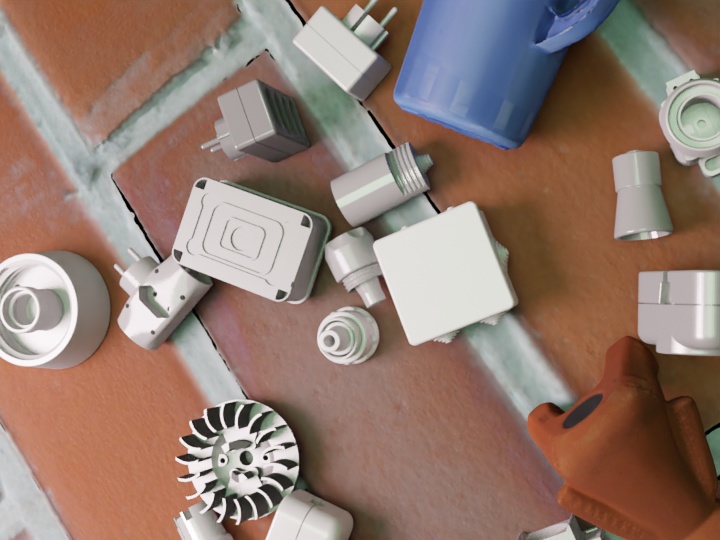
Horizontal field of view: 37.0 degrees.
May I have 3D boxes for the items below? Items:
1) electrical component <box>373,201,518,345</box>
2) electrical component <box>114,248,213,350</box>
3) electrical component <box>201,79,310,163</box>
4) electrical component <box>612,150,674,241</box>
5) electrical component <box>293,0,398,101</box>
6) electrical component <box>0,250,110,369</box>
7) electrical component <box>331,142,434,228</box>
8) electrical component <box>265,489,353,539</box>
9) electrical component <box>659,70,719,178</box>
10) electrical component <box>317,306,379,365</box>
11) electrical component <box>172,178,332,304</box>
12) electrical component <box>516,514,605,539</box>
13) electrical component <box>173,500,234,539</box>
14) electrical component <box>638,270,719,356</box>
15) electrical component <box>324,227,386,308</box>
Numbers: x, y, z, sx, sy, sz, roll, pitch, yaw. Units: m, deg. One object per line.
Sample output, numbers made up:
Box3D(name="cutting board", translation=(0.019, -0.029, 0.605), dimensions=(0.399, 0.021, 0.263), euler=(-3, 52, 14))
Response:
Box3D(name="electrical component", translation=(0.070, 0.004, 0.852), dimensions=(0.100, 0.048, 0.099), euler=(-23, 82, 15))
Box3D(name="electrical component", translation=(-0.180, 0.015, 0.929), dimensions=(0.079, 0.043, 0.077), euler=(44, 100, 13))
Box3D(name="electrical component", translation=(-0.095, -0.114, 0.886), dimensions=(0.076, 0.083, 0.047), euler=(-22, 82, 15))
Box3D(name="electrical component", translation=(0.212, -0.058, 0.816), dimensions=(0.044, 0.044, 0.065), euler=(-7, 82, 16))
Box3D(name="electrical component", translation=(-0.002, -0.191, 0.880), dimensions=(0.066, 0.047, 0.076), euler=(44, 100, 13))
Box3D(name="electrical component", translation=(-0.284, 0.035, 0.950), dimensions=(0.108, 0.060, 0.108), euler=(-1, 88, 17))
Box3D(name="electrical component", translation=(0.022, -0.071, 0.871), dimensions=(0.081, 0.043, 0.043), euler=(-26, 81, 14))
Box3D(name="electrical component", translation=(-0.046, 0.236, 0.877), dimensions=(0.059, 0.054, 0.095), euler=(22, 95, 16))
Box3D(name="electrical component", translation=(0.253, -0.110, 0.797), dimensions=(0.058, 0.057, 0.078), euler=(-24, 82, 15))
Box3D(name="electrical component", translation=(-0.014, 0.055, 0.868), dimensions=(0.048, 0.062, 0.048), euler=(1, 92, 18))
Box3D(name="electrical component", translation=(-0.088, -0.024, 0.895), dimensions=(0.113, 0.057, 0.078), euler=(20, 94, 16))
Box3D(name="electrical component", translation=(0.153, 0.227, 0.824), dimensions=(0.081, 0.042, 0.063), euler=(-24, 83, 15))
Box3D(name="electrical component", translation=(-0.133, 0.224, 0.911), dimensions=(0.040, 0.040, 0.046), euler=(-35, 74, 13))
Box3D(name="electrical component", translation=(0.243, 0.031, 0.774), dimensions=(0.054, 0.095, 0.059), euler=(2, 89, -16))
Box3D(name="electrical component", translation=(0.000, 0.000, 0.876), dimensions=(0.043, 0.043, 0.062), euler=(-29, 82, 14))
